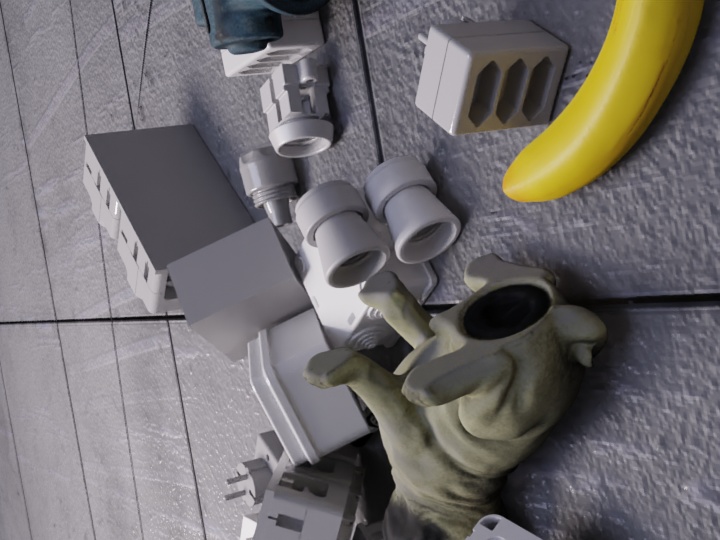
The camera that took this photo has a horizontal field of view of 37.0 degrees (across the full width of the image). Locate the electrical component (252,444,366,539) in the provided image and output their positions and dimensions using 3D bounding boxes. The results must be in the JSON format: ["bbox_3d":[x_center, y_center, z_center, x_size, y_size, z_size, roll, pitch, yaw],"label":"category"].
[{"bbox_3d":[-0.037,0.181,0.774,0.150,0.062,0.089,-62,-12,-81],"label":"electrical component"}]

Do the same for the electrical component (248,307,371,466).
[{"bbox_3d":[-0.039,0.082,0.775,0.078,0.057,0.113,64,179,-14],"label":"electrical component"}]

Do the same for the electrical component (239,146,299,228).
[{"bbox_3d":[-0.069,-0.065,0.851,0.043,0.043,0.062,-23,80,60],"label":"electrical component"}]

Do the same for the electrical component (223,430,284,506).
[{"bbox_3d":[-0.081,0.178,0.916,0.047,0.077,0.065,47,137,43],"label":"electrical component"}]

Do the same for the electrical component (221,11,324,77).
[{"bbox_3d":[-0.072,-0.193,0.808,0.083,0.047,0.075,-12,89,61],"label":"electrical component"}]

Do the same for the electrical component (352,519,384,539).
[{"bbox_3d":[0.031,0.272,0.770,0.105,0.060,0.186,52,141,39],"label":"electrical component"}]

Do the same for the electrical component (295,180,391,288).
[{"bbox_3d":[-0.012,-0.023,0.680,0.055,0.045,0.045,63,147,26],"label":"electrical component"}]

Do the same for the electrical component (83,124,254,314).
[{"bbox_3d":[-0.170,-0.048,0.969,0.186,0.105,0.060,55,143,36],"label":"electrical component"}]

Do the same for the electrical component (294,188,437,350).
[{"bbox_3d":[0.000,0.000,0.746,0.099,0.048,0.099,64,147,25],"label":"electrical component"}]

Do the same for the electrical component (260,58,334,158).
[{"bbox_3d":[-0.045,-0.116,0.791,0.066,0.048,0.055,-33,63,59],"label":"electrical component"}]

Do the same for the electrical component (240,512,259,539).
[{"bbox_3d":[-0.069,0.237,0.938,0.055,0.066,0.048,15,100,42],"label":"electrical component"}]

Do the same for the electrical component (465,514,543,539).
[{"bbox_3d":[0.097,0.195,0.578,0.113,0.078,0.057,24,153,38],"label":"electrical component"}]

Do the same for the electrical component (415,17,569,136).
[{"bbox_3d":[0.061,-0.113,0.585,0.076,0.066,0.047,48,138,43],"label":"electrical component"}]

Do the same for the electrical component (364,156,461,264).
[{"bbox_3d":[0.032,-0.039,0.681,0.055,0.045,0.045,61,146,29],"label":"electrical component"}]
